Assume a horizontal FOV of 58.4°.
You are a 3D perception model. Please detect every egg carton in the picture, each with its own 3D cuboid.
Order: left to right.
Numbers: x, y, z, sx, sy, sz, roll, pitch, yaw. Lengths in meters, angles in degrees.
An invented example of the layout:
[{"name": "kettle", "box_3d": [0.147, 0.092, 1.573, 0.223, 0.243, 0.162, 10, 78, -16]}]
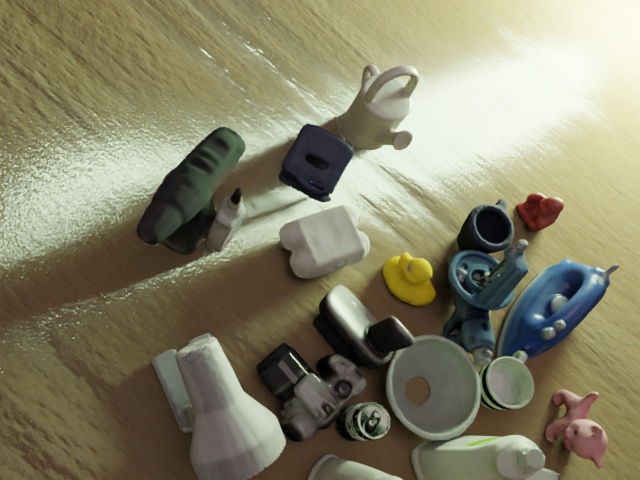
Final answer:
[{"name": "egg carton", "box_3d": [0.009, 0.004, 0.984, 0.150, 0.069, 0.107, -20, 78, -23]}]

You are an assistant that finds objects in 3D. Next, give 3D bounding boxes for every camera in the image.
[{"name": "camera", "box_3d": [-0.020, 0.216, 0.879, 0.143, 0.100, 0.137, -39, 85, -25]}]

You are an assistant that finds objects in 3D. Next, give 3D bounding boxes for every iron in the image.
[{"name": "iron", "box_3d": [0.431, 0.131, 1.031, 0.259, 0.141, 0.118, -39, 85, -25]}]

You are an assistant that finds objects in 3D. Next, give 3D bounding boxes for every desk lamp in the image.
[{"name": "desk lamp", "box_3d": [-0.147, 0.220, 0.775, 0.118, 0.213, 0.203, -24, 79, -24]}]

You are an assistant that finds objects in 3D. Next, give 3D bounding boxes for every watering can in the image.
[{"name": "watering can", "box_3d": [0.120, -0.245, 1.041, 0.101, 0.193, 0.173, -35, 84, -25]}]

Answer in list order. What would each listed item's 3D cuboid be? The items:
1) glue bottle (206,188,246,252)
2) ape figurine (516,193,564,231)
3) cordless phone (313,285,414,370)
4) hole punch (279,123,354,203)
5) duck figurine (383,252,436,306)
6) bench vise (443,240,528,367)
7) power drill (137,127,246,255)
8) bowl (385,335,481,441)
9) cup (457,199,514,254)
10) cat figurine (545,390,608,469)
[{"name": "glue bottle", "box_3d": [-0.141, -0.040, 0.895, 0.037, 0.173, 0.078, 30, 65, -5]}, {"name": "ape figurine", "box_3d": [0.444, -0.060, 1.132, 0.076, 0.092, 0.078, 22, 66, -8]}, {"name": "cordless phone", "box_3d": [0.075, 0.125, 0.896, 0.147, 0.185, 0.094, 45, 64, 3]}, {"name": "hole punch", "box_3d": [-0.006, -0.135, 1.018, 0.109, 0.091, 0.101, 28, 65, -6]}, {"name": "duck figurine", "box_3d": [0.168, 0.064, 1.003, 0.104, 0.086, 0.078, 46, 64, 3]}, {"name": "bench vise", "box_3d": [0.290, 0.096, 0.955, 0.122, 0.219, 0.207, -8, 73, -20]}, {"name": "power drill", "box_3d": [-0.197, -0.057, 0.864, 0.075, 0.208, 0.230, 32, 64, -4]}, {"name": "bowl", "box_3d": [0.175, 0.245, 0.945, 0.168, 0.074, 0.167, 6, 69, -15]}, {"name": "cup", "box_3d": [0.303, -0.020, 1.072, 0.092, 0.095, 0.118, 34, 64, -3]}, {"name": "cat figurine", "box_3d": [0.451, 0.320, 0.981, 0.067, 0.117, 0.128, 26, 65, -7]}]
